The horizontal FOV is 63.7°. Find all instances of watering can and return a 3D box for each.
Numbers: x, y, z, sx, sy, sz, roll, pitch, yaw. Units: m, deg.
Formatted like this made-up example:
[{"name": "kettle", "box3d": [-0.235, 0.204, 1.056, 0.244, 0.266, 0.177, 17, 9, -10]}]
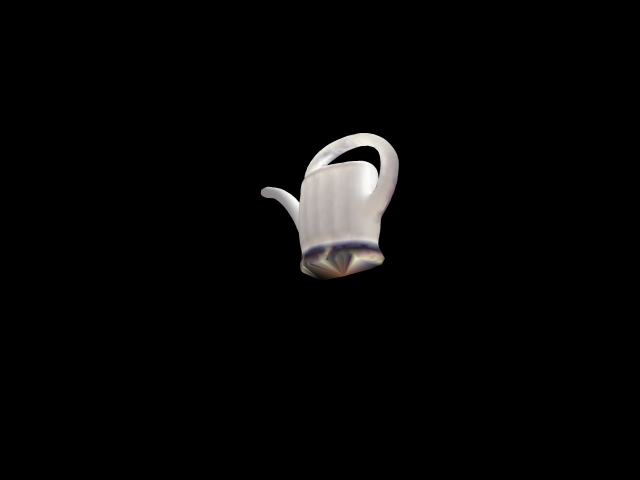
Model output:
[{"name": "watering can", "box3d": [0.003, -0.043, 0.850, 0.103, 0.227, 0.344, 13, -21, -36]}]
